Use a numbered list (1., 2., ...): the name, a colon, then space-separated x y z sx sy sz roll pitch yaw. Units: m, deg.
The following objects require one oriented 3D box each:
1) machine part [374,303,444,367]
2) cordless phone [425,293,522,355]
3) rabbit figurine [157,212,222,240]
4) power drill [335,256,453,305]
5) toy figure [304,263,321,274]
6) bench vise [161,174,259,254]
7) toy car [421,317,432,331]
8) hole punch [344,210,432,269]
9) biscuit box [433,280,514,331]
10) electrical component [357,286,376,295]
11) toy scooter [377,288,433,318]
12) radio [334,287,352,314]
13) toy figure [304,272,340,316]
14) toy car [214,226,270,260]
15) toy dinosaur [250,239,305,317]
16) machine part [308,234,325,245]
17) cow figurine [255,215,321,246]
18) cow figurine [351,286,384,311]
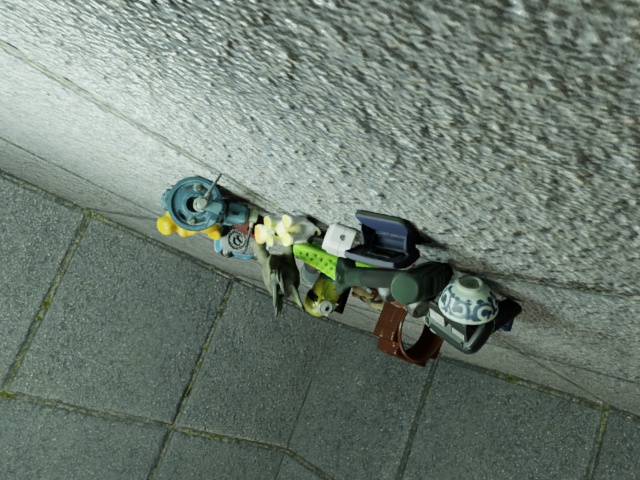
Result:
1. machine part: 0.262 0.237 1.494 0.201 0.201 0.087 29 169 -35
2. cordless phone: 0.341 0.156 1.186 0.147 0.184 0.088 36 142 46
3. rabbit figurine: -0.320 -0.050 1.409 0.173 0.122 0.162 9 169 43
4. power drill: 0.143 0.073 1.053 0.208 0.086 0.232 10 -169 21
5. toy figure: -0.020 0.059 1.546 0.064 0.058 0.154 15 164 1
6. bench vise: -0.237 -0.068 1.176 0.223 0.129 0.241 23 175 -13
7. toy car: 0.351 0.217 1.453 0.201 0.056 0.074 6 -146 -34
8. hole punch: 0.118 0.011 0.979 0.142 0.092 0.115 10 168 33
9. biscuit box: 0.364 0.155 1.279 0.203 0.059 0.063 23 169 -11
10. electrical component: 0.120 0.094 1.395 0.102 0.078 0.045 34 162 32
11. toy scooter: 0.182 0.100 1.237 0.183 0.075 0.135 26 -153 -38
12. radio: 0.051 0.137 1.590 0.073 0.131 0.229 19 169 8
13. toy figure: 0.025 0.120 1.433 0.082 0.180 0.089 30 170 -30
14. toy car: -0.213 -0.004 1.526 0.162 0.109 0.103 9 -169 3
15. toy dinosaur: -0.097 0.085 1.344 0.105 0.198 0.471 -18 163 3
16. machine part: -0.003 -0.004 1.258 0.139 0.039 0.084 19 165 18
17. cow figurine: -0.076 -0.022 1.206 0.098 0.068 0.167 -4 -178 -36
18. cow figurine: 0.165 0.168 1.658 0.127 0.085 0.194 19 168 46
